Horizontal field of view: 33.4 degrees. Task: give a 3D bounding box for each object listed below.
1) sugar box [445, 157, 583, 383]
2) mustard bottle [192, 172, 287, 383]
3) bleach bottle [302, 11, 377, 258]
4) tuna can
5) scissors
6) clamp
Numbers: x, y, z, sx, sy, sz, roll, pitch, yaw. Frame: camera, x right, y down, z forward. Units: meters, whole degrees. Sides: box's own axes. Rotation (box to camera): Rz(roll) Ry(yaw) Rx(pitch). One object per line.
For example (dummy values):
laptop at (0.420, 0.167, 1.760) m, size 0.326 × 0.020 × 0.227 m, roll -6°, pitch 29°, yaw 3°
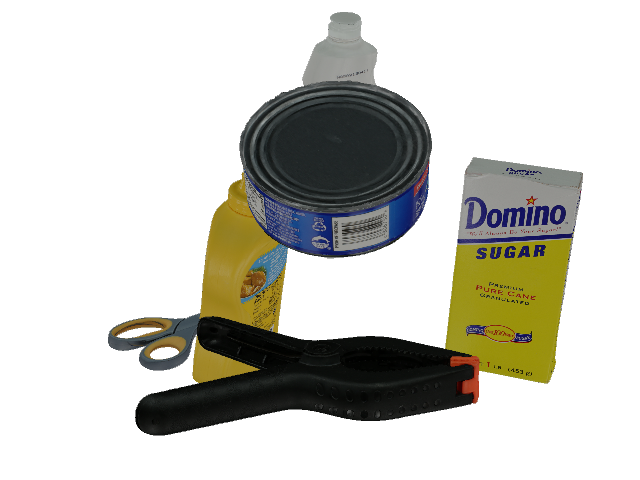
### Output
sugar box at (0.158, 0.025, 0.884) m, size 0.093 × 0.176 × 0.048 m, roll 9°, pitch 25°, yaw 15°
mustard bottle at (-0.061, 0.025, 0.868) m, size 0.058 × 0.192 × 0.096 m, roll 22°, pitch 34°, yaw 19°
bleach bottle at (0.028, -0.107, 1.072) m, size 0.102 × 0.251 × 0.068 m, roll -21°, pitch 40°, yaw -29°
tuna can at (0.007, -0.033, 0.486) m, size 0.086 × 0.086 × 0.034 m, roll 0°, pitch -43°, yaw 3°
scissors at (-0.124, 0.097, 1.139) m, size 0.201 × 0.016 × 0.096 m, roll -9°, pitch 31°, yaw -25°
clamp at (-0.004, 0.084, 0.699) m, size 0.210 × 0.036 × 0.164 m, roll -1°, pitch 16°, yaw 1°
